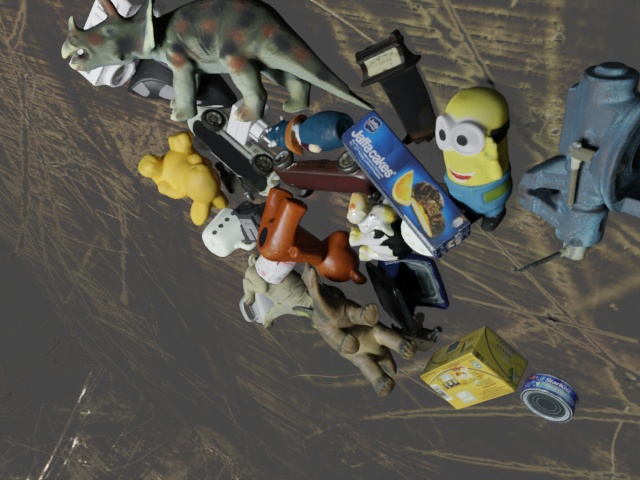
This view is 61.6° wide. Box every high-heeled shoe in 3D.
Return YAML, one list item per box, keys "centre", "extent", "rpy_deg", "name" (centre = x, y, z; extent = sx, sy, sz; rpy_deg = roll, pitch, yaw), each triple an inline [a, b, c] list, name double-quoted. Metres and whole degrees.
- centre: [-0.242, -0.266, 0.931]
  extent: [0.145, 0.086, 0.249]
  rpy_deg: [23, 178, -30]
  name: "high-heeled shoe"

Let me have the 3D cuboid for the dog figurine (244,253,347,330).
- centre: [-0.048, 0.092, 1.099]
  extent: [0.191, 0.121, 0.172]
  rpy_deg: [-16, 121, 36]
  name: "dog figurine"

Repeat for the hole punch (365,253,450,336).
- centre: [0.144, 0.077, 0.896]
  extent: [0.116, 0.092, 0.142]
  rpy_deg: [39, 161, 57]
  name: "hole punch"

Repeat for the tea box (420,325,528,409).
- centre: [0.263, 0.226, 0.937]
  extent: [0.098, 0.068, 0.169]
  rpy_deg: [42, 145, 0]
  name: "tea box"

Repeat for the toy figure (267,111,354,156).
- centre: [-0.018, -0.157, 0.799]
  extent: [0.155, 0.064, 0.057]
  rpy_deg: [4, 129, 46]
  name: "toy figure"

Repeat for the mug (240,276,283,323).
- centre: [-0.138, 0.126, 1.211]
  extent: [0.081, 0.109, 0.107]
  rpy_deg: [-4, 112, 55]
  name: "mug"

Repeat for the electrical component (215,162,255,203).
- centre: [-0.163, -0.112, 1.037]
  extent: [0.063, 0.021, 0.094]
  rpy_deg: [-2, 128, 47]
  name: "electrical component"

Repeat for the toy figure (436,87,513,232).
- centre: [0.189, -0.096, 0.645]
  extent: [0.082, 0.089, 0.179]
  rpy_deg: [4, 140, 31]
  name: "toy figure"

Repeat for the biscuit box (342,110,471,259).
- centre: [0.109, -0.073, 0.697]
  extent: [0.203, 0.059, 0.062]
  rpy_deg: [53, -175, 19]
  name: "biscuit box"

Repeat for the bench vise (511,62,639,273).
- centre: [0.311, -0.047, 0.520]
  extent: [0.241, 0.129, 0.223]
  rpy_deg: [35, 131, 45]
  name: "bench vise"

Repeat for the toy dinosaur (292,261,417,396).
- centre: [0.070, 0.170, 0.951]
  extent: [0.199, 0.105, 0.470]
  rpy_deg: [35, 165, 45]
  name: "toy dinosaur"

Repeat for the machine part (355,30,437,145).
- centre: [0.102, -0.185, 0.673]
  extent: [0.084, 0.039, 0.138]
  rpy_deg: [-17, 113, 43]
  name: "machine part"

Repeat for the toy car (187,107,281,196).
- centre: [-0.149, -0.157, 0.943]
  extent: [0.202, 0.056, 0.073]
  rpy_deg: [41, 141, -1]
  name: "toy car"

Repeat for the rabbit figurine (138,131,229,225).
- centre: [-0.242, -0.107, 1.008]
  extent: [0.173, 0.122, 0.162]
  rpy_deg: [20, 140, 51]
  name: "rabbit figurine"

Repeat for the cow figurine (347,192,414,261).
- centre: [0.095, -0.016, 0.798]
  extent: [0.098, 0.068, 0.167]
  rpy_deg: [6, 162, 17]
  name: "cow figurine"

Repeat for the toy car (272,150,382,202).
- centre: [0.010, -0.104, 0.842]
  extent: [0.202, 0.053, 0.089]
  rpy_deg: [10, 155, 42]
  name: "toy car"

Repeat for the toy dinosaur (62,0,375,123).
- centre: [-0.129, -0.264, 0.730]
  extent: [0.405, 0.131, 0.191]
  rpy_deg: [1, 118, 9]
  name: "toy dinosaur"

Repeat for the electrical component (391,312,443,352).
- centre: [0.173, 0.169, 0.993]
  extent: [0.078, 0.045, 0.102]
  rpy_deg: [10, 147, -3]
  name: "electrical component"

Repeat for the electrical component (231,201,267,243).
- centre: [-0.117, -0.020, 1.071]
  extent: [0.075, 0.048, 0.119]
  rpy_deg: [8, 132, 41]
  name: "electrical component"

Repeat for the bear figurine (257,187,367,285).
- centre: [-0.003, 0.001, 0.927]
  extent: [0.196, 0.131, 0.120]
  rpy_deg: [14, -167, -22]
  name: "bear figurine"
